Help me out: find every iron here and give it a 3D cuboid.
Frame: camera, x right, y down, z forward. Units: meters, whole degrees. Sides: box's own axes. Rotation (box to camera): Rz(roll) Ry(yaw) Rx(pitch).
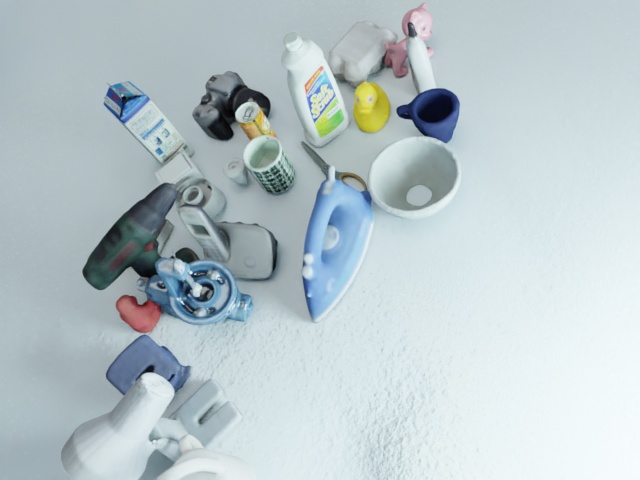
[{"bbox_3d":[0.009,0.004,1.000,0.118,0.142,0.258,7,67,22],"label":"iron"}]

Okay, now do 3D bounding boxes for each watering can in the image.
[{"bbox_3d":[-0.170,0.367,0.844,0.172,0.194,0.101,30,77,29],"label":"watering can"}]

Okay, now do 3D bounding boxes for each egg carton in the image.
[{"bbox_3d":[0.089,-0.399,1.222,0.107,0.070,0.150,34,78,30],"label":"egg carton"}]

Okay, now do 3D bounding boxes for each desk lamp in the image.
[{"bbox_3d":[-0.262,0.296,0.901,0.203,0.214,0.117,-45,59,-7],"label":"desk lamp"}]

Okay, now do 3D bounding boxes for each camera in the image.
[{"bbox_3d":[-0.188,-0.294,1.246,0.136,0.101,0.143,24,74,28],"label":"camera"}]

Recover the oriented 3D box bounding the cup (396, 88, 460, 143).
[{"bbox_3d":[0.206,-0.221,1.075,0.117,0.095,0.092,4,65,21],"label":"cup"}]

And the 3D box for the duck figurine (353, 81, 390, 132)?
[{"bbox_3d":[0.097,-0.281,1.149,0.077,0.086,0.104,1,64,20],"label":"duck figurine"}]

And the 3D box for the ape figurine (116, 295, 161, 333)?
[{"bbox_3d":[-0.350,0.132,1.087,0.077,0.092,0.076,-10,61,14],"label":"ape figurine"}]

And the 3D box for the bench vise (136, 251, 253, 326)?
[{"bbox_3d":[-0.246,0.090,0.997,0.207,0.220,0.121,-12,61,13],"label":"bench vise"}]

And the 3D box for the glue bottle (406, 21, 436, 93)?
[{"bbox_3d":[0.188,-0.354,1.104,0.037,0.173,0.078,-22,59,8],"label":"glue bottle"}]

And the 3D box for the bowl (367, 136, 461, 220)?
[{"bbox_3d":[0.173,-0.100,1.036,0.167,0.075,0.167,-8,62,15],"label":"bowl"}]

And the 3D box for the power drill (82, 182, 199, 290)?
[{"bbox_3d":[-0.313,0.017,1.065,0.230,0.209,0.075,-42,58,-5],"label":"power drill"}]

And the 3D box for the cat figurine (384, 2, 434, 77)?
[{"bbox_3d":[0.183,-0.419,1.172,0.128,0.118,0.067,-37,58,-2],"label":"cat figurine"}]

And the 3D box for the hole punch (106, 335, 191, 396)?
[{"bbox_3d":[-0.304,0.237,1.018,0.100,0.091,0.109,37,80,31],"label":"hole punch"}]

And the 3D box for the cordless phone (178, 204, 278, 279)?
[{"bbox_3d":[-0.166,-0.004,1.039,0.147,0.185,0.094,1,64,20],"label":"cordless phone"}]
